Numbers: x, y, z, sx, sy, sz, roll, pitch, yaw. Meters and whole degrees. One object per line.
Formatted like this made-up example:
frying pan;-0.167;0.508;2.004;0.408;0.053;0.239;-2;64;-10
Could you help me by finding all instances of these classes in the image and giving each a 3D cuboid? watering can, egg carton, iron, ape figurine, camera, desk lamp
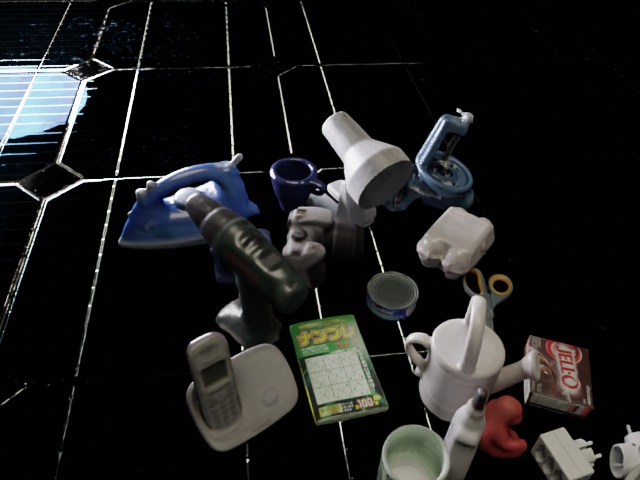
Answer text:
watering can;0.207;0.156;0.781;0.173;0.194;0.101;-1;43;-5
egg carton;0.249;0.004;1.042;0.107;0.069;0.150;27;48;24
iron;-0.245;-0.073;1.039;0.259;0.141;0.118;-17;46;-21
ape figurine;0.243;0.243;0.764;0.076;0.092;0.078;4;42;1
camera;0.009;0.004;1.003;0.136;0.101;0.143;5;43;2
desk lamp;0.062;-0.114;1.052;0.118;0.214;0.202;-25;49;-27

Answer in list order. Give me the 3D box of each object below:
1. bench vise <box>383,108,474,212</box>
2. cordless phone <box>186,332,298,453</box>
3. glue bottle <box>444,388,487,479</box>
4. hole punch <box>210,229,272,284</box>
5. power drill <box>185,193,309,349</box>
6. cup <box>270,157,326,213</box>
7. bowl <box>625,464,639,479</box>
bench vise;0.204;-0.143;1.088;0.207;0.220;0.121;-5;43;-9
cordless phone;-0.103;0.175;0.746;0.148;0.185;0.094;-28;51;-30
glue bottle;0.181;0.237;0.707;0.037;0.173;0.078;15;44;13
hole punch;-0.138;0.012;0.991;0.109;0.091;0.101;-5;43;-8
power drill;-0.114;0.058;0.855;0.228;0.208;0.076;32;50;28
cup;-0.039;-0.094;1.111;0.117;0.095;0.092;25;47;22
bowl;0.427;0.350;0.673;0.167;0.075;0.167;2;42;-2
